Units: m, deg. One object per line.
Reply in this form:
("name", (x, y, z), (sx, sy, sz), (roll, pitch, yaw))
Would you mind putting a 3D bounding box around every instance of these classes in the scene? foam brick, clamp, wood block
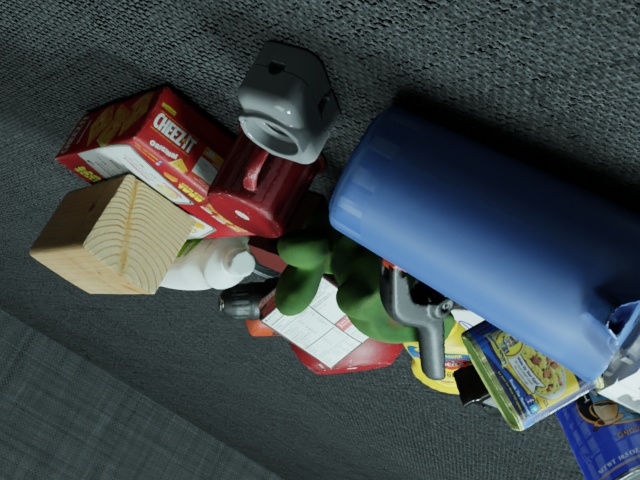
("foam brick", (-0.030, -0.009, 1.094), (0.053, 0.078, 0.051), (20, 162, 21))
("clamp", (0.110, 0.044, 0.929), (0.039, 0.120, 0.171), (37, 169, 42))
("wood block", (-0.228, -0.002, 1.143), (0.090, 0.090, 0.206), (37, 161, -23))

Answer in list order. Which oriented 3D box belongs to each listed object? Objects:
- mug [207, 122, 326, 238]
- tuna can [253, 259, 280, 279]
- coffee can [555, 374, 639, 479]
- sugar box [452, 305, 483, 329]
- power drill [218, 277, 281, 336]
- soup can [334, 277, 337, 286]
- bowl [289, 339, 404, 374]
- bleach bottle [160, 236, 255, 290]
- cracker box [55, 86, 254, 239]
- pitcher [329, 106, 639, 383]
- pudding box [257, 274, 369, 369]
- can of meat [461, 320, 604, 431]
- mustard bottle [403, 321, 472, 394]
("mug", (-0.052, -0.059, 0.985), (0.093, 0.081, 0.117), (26, 161, 5))
("tuna can", (-0.066, 0.016, 1.274), (0.086, 0.033, 0.086), (24, 161, 9))
("coffee can", (0.279, 0.170, 0.998), (0.102, 0.140, 0.103), (-11, 141, -9))
("sugar box", (0.217, 0.103, 1.100), (0.176, 0.048, 0.094), (36, 160, -27))
("power drill", (-0.038, 0.079, 1.263), (0.184, 0.057, 0.188), (-1, 171, -13))
("soup can", (0.073, 0.049, 1.117), (0.102, 0.068, 0.069), (38, 158, -28))
("bowl", (0.037, 0.126, 1.266), (0.162, 0.055, 0.162), (-7, 169, -1))
("bleach bottle", (-0.145, 0.020, 1.237), (0.068, 0.102, 0.251), (42, 166, -25))
("cracker box", (-0.159, -0.074, 1.111), (0.164, 0.072, 0.214), (38, 159, -26))
("pitcher", (0.136, -0.005, 0.829), (0.243, 0.144, 0.149), (29, 149, 8))
("pudding box", (0.003, 0.078, 1.151), (0.113, 0.039, 0.090), (38, 115, -26))
("can of meat", (0.182, 0.103, 0.925), (0.102, 0.084, 0.057), (60, 176, 3))
("mustard bottle", (0.144, 0.118, 1.217), (0.096, 0.058, 0.191), (9, 155, 18))
